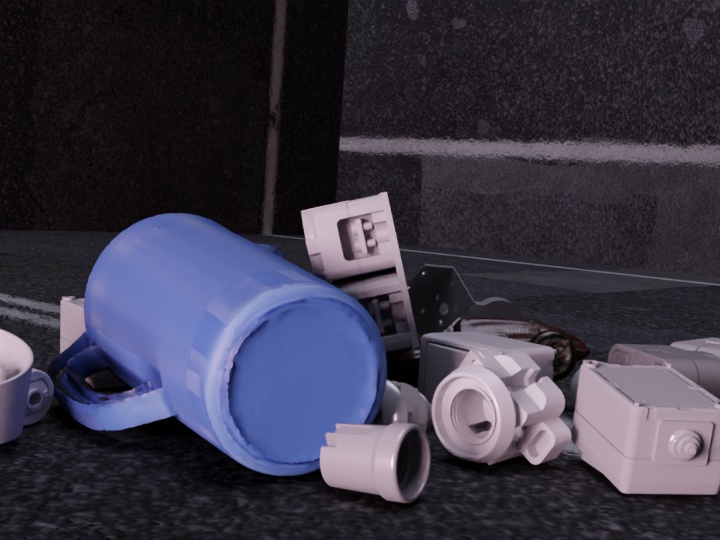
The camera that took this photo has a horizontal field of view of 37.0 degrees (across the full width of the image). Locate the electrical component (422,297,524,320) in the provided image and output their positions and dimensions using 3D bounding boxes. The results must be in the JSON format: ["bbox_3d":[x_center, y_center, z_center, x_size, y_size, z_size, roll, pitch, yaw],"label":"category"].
[{"bbox_3d":[0.105,0.054,1.138,0.138,0.052,0.073,4,4,0],"label":"electrical component"}]

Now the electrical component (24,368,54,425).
[{"bbox_3d":[-0.225,0.073,0.676,0.065,0.044,0.044,13,8,34],"label":"electrical component"}]

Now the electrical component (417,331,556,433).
[{"bbox_3d":[0.078,0.077,0.739,0.061,0.061,0.096,0,5,-38],"label":"electrical component"}]

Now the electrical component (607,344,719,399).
[{"bbox_3d":[0.231,0.087,0.798,0.059,0.053,0.095,3,4,-13],"label":"electrical component"}]

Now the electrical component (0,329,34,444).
[{"bbox_3d":[-0.236,0.065,0.605,0.099,0.064,0.099,4,4,0],"label":"electrical component"}]

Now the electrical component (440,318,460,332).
[{"bbox_3d":[0.078,0.066,1.042,0.040,0.040,0.078,6,4,23],"label":"electrical component"}]

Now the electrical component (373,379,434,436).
[{"bbox_3d":[0.024,0.090,0.656,0.048,0.048,0.062,7,-2,39],"label":"electrical component"}]

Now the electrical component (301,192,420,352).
[{"bbox_3d":[0.000,0.000,0.804,0.060,0.105,0.186,-12,4,1],"label":"electrical component"}]

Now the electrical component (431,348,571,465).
[{"bbox_3d":[0.080,0.084,0.646,0.057,0.058,0.078,-4,44,-46],"label":"electrical component"}]

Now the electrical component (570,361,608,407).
[{"bbox_3d":[0.176,0.089,0.798,0.043,0.043,0.062,3,3,-9],"label":"electrical component"}]

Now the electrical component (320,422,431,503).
[{"bbox_3d":[0.008,0.098,0.557,0.046,0.040,0.040,0,2,31],"label":"electrical component"}]

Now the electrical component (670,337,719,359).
[{"bbox_3d":[0.293,0.086,0.865,0.059,0.053,0.095,8,6,43],"label":"electrical component"}]

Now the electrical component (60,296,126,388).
[{"bbox_3d":[-0.185,0.054,0.818,0.062,0.061,0.096,-1,5,-31],"label":"electrical component"}]

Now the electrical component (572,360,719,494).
[{"bbox_3d":[0.170,0.096,0.624,0.062,0.061,0.096,3,12,-11],"label":"electrical component"}]
